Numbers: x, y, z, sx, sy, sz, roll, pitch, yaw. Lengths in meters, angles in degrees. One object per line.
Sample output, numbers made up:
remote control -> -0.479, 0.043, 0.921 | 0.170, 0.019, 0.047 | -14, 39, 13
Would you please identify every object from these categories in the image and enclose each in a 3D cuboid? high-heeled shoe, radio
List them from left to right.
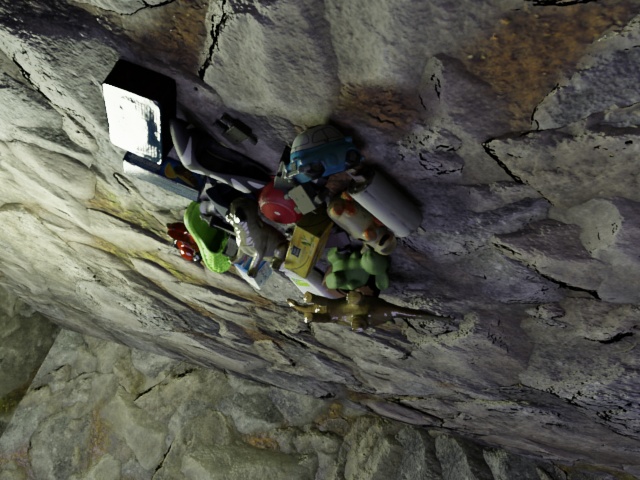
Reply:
radio -> -0.384, -0.268, 1.152 | 0.131, 0.073, 0.229 | 22, 151, -4
high-heeled shoe -> -0.216, -0.185, 1.190 | 0.145, 0.086, 0.248 | 0, 151, 25

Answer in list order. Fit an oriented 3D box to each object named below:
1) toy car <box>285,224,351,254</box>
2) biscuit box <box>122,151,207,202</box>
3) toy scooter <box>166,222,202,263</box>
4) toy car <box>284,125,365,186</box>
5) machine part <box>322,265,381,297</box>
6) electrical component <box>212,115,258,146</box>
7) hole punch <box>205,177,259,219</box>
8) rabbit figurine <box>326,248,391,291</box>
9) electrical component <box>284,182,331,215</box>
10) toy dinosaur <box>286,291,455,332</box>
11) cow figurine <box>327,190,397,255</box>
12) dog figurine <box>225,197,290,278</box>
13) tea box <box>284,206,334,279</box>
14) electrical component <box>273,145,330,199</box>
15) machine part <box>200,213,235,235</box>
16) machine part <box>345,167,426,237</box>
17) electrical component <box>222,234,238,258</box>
toy car -> -0.003, -0.004, 1.406 | 0.202, 0.053, 0.089 | -8, 121, 39
biscuit box -> -0.387, -0.168, 1.343 | 0.203, 0.059, 0.063 | 23, 153, -8
toy scooter -> -0.411, 0.000, 1.645 | 0.135, 0.075, 0.183 | 23, 149, -7
toy car -> -0.001, -0.170, 1.046 | 0.109, 0.161, 0.102 | -12, 95, 55
machine part -> 0.093, 0.131, 1.588 | 0.179, 0.056, 0.179 | 15, 151, 9
electrical component -> -0.180, -0.228, 1.147 | 0.094, 0.021, 0.063 | 33, 149, -26
hole punch -> -0.228, -0.088, 1.362 | 0.116, 0.092, 0.142 | 8, 154, 27
rabbit figurine -> 0.119, 0.078, 1.409 | 0.159, 0.121, 0.170 | 28, 148, -27
electrical component -> -0.024, -0.089, 1.159 | 0.078, 0.045, 0.102 | 54, 142, -4
toy dinosaur -> 0.121, 0.195, 1.480 | 0.472, 0.105, 0.198 | 5, 175, 26
cow figurine -> 0.098, -0.030, 1.252 | 0.195, 0.085, 0.127 | 36, 167, -14
dog figurine -> -0.142, -0.027, 1.312 | 0.121, 0.172, 0.190 | 25, 127, 28
tea box -> -0.026, 0.004, 1.316 | 0.068, 0.098, 0.169 | 28, 138, 9
electrical component -> -0.040, -0.137, 1.187 | 0.115, 0.058, 0.134 | 22, 152, -3
machine part -> -0.253, -0.034, 1.438 | 0.139, 0.039, 0.084 | 25, 171, 10
machine part -> 0.142, -0.080, 1.155 | 0.243, 0.079, 0.079 | 35, 148, -29
electrical component -> -0.230, -0.009, 1.513 | 0.048, 0.075, 0.119 | 27, 124, -9
